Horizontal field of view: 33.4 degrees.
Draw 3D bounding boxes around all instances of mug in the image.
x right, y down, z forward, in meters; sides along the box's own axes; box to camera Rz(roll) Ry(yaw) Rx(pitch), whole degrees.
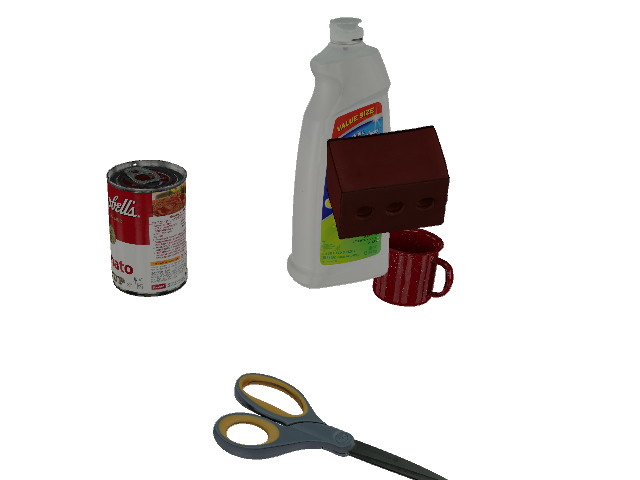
[{"bbox_3d":[0.124,0.039,1.423,0.117,0.081,0.093,18,26,27],"label":"mug"}]

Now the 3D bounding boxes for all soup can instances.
[{"bbox_3d":[-0.149,-0.011,0.926,0.068,0.102,0.068,2,25,-1],"label":"soup can"}]

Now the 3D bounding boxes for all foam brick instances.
[{"bbox_3d":[0.046,-0.040,0.744,0.078,0.051,0.053,-9,-39,-7],"label":"foam brick"}]

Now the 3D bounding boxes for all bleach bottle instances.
[{"bbox_3d":[0.017,-0.084,1.019,0.102,0.251,0.068,-9,24,-20],"label":"bleach bottle"}]

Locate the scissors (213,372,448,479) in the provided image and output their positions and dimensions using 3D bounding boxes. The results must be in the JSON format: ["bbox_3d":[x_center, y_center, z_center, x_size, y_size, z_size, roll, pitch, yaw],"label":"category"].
[{"bbox_3d":[-0.001,0.169,0.852,0.202,0.016,0.096,29,43,29],"label":"scissors"}]
